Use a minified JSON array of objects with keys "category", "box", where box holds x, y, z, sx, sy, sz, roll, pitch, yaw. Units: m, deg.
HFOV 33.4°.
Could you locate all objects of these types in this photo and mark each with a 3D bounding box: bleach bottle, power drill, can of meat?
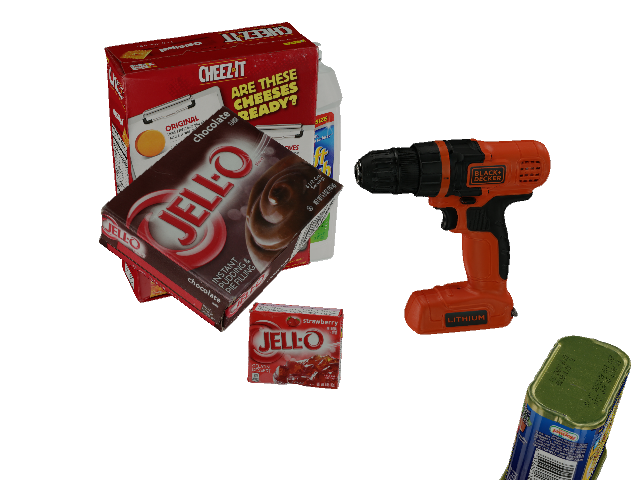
[{"category":"bleach bottle","box":[-0.027,-0.101,1.227,0.102,0.251,0.068,-5,20,-21]},{"category":"power drill","box":[0.121,-0.005,1.009,0.184,0.188,0.057,-3,25,-9]},{"category":"can of meat","box":[0.164,0.123,0.712,0.057,0.084,0.101,20,33,20]}]

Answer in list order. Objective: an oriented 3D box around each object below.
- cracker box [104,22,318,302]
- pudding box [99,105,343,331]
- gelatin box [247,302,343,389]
[{"category":"cracker box","box":[-0.091,-0.066,0.906,0.164,0.214,0.072,-12,35,-21]},{"category":"pudding box","box":[-0.056,-0.015,0.606,0.090,0.039,0.113,35,50,10]},{"category":"gelatin box","box":[-0.024,0.100,1.017,0.089,0.073,0.030,4,13,6]}]
